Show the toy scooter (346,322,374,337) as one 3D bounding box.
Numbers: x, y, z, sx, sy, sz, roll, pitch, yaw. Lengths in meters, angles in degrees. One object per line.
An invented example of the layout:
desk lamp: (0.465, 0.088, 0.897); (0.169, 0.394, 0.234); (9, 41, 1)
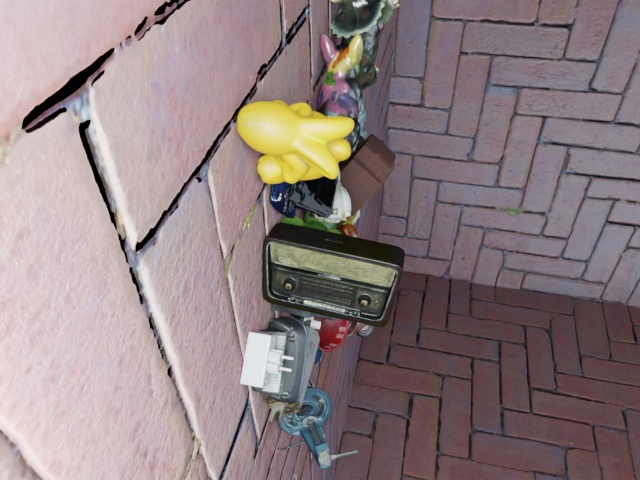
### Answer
toy scooter: (0.047, 0.202, 1.392); (0.075, 0.184, 0.135); (-121, -161, -67)

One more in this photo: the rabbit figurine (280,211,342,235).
rabbit figurine: (-0.002, -0.003, 1.034); (0.158, 0.121, 0.170); (91, 15, -45)

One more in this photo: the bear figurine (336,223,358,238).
bear figurine: (0.053, 0.075, 1.249); (0.195, 0.120, 0.132); (61, -23, -4)

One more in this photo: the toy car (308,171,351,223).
toy car: (0.008, -0.101, 1.011); (0.202, 0.073, 0.056); (-105, -154, -50)

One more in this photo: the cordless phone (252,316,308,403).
cordless phone: (-0.060, 0.209, 1.005); (0.184, 0.089, 0.146); (-21, 118, -84)

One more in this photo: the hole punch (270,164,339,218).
hole punch: (-0.041, -0.099, 0.903); (0.115, 0.092, 0.142); (24, 74, -47)

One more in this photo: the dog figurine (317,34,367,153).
dog figurine: (0.038, -0.303, 1.099); (0.191, 0.109, 0.219); (-61, 152, -58)

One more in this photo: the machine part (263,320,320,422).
machine part: (-0.054, 0.255, 1.075); (0.243, 0.079, 0.079); (-70, 164, -47)

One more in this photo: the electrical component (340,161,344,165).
electrical component: (0.080, -0.183, 1.330); (0.058, 0.134, 0.114); (-62, 160, -61)

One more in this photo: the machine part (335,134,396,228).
machine part: (0.072, -0.126, 1.185); (0.201, 0.087, 0.201); (-46, -172, 24)

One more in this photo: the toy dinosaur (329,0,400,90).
toy dinosaur: (0.083, -0.428, 1.239); (0.404, 0.131, 0.192); (94, 22, -47)

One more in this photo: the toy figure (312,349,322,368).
toy figure: (-0.034, 0.283, 1.273); (0.154, 0.058, 0.064); (-18, 101, -74)

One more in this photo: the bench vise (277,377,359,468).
bench vise: (-0.022, 0.393, 1.130); (0.241, 0.129, 0.223); (-131, -149, -59)

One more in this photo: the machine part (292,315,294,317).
machine part: (-0.022, 0.102, 1.173); (0.138, 0.039, 0.084); (-62, 173, 20)

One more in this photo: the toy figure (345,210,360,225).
toy figure: (0.054, -0.086, 1.425); (0.082, 0.089, 0.180); (-55, 159, 2)

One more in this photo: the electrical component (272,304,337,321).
electrical component: (-0.026, 0.119, 1.012); (0.075, 0.119, 0.047); (7, 92, -78)

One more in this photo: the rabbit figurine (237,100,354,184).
rabbit figurine: (-0.039, -0.131, 0.726); (0.173, 0.163, 0.121); (16, 94, -62)

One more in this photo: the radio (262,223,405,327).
radio: (0.018, 0.059, 0.904); (0.073, 0.230, 0.131); (-63, 163, -60)
